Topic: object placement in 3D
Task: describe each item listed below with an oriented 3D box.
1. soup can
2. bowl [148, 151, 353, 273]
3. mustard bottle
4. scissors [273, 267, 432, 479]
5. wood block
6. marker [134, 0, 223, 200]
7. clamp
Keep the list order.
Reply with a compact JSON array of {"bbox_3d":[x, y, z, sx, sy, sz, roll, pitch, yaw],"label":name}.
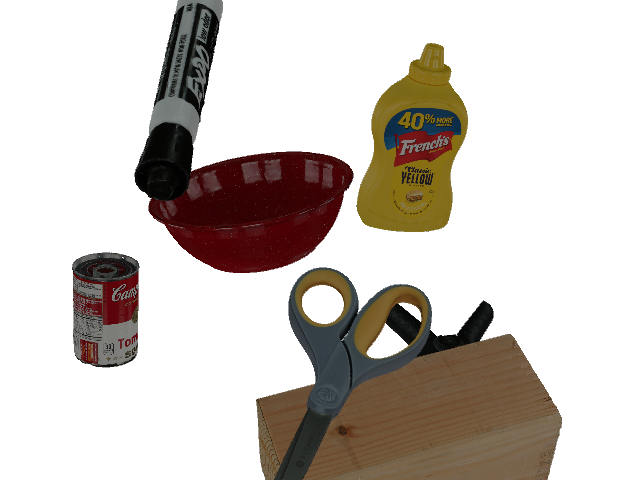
[{"bbox_3d":[-0.223,0.072,1.110,0.068,0.102,0.068,4,21,-2],"label":"soup can"},{"bbox_3d":[-0.050,-0.018,0.841,0.162,0.055,0.162,-8,23,3],"label":"bowl"},{"bbox_3d":[0.097,-0.104,1.073,0.096,0.192,0.058,3,27,-12],"label":"mustard bottle"},{"bbox_3d":[-0.009,0.078,0.608,0.096,0.016,0.201,30,47,22],"label":"scissors"},{"bbox_3d":[0.063,0.152,0.804,0.206,0.090,0.091,-12,45,-12],"label":"wood block"},{"bbox_3d":[-0.052,-0.058,0.400,0.020,0.020,0.121,0,43,2],"label":"marker"},{"bbox_3d":[0.135,0.109,1.065,0.120,0.039,0.171,-8,36,-9],"label":"clamp"}]
